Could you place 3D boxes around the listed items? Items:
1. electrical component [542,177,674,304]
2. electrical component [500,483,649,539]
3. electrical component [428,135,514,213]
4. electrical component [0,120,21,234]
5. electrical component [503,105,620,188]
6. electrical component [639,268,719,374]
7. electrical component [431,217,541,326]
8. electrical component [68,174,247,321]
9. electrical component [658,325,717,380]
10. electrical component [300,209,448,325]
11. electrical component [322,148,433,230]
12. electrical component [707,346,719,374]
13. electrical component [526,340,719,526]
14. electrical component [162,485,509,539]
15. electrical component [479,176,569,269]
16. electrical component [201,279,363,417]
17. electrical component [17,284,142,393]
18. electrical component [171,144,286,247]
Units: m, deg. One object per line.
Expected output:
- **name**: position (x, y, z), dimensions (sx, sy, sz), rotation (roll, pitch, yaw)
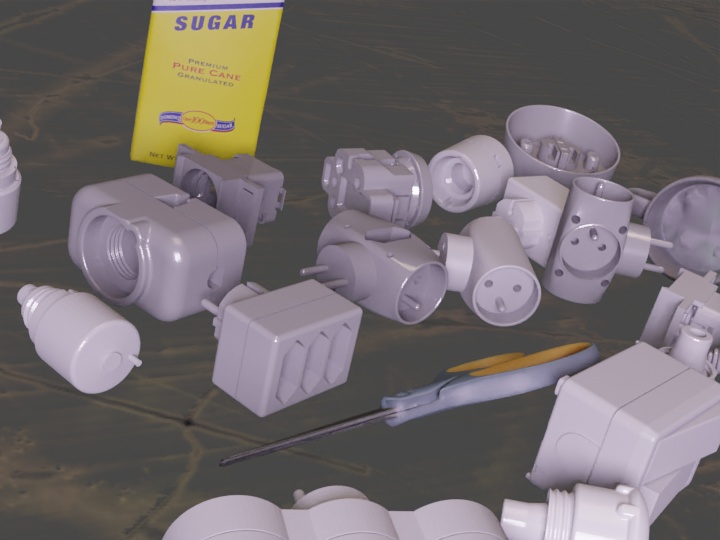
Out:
- **electrical component**: position (0.173, -0.016, 0.736), dimensions (0.079, 0.077, 0.044), rotation (12, 25, -1)
- **electrical component**: position (0.092, 0.114, 0.467), dimensions (0.062, 0.048, 0.048), rotation (9, 24, 8)
- **electrical component**: position (0.085, -0.074, 0.843), dimensions (0.055, 0.055, 0.047), rotation (28, 33, 29)
- **electrical component**: position (-0.222, -0.056, 0.637), dimensions (0.040, 0.078, 0.040), rotation (13, 39, -11)
- **electrical component**: position (0.166, -0.093, 0.907), dimensions (0.099, 0.064, 0.099), rotation (11, 25, -5)
- **electrical component**: position (0.223, 0.035, 0.694), dimensions (0.064, 0.042, 0.081), rotation (26, 29, 23)
- **electrical component**: position (0.072, -0.003, 0.700), dimensions (0.079, 0.043, 0.077), rotation (9, 25, -8)
- **electrical component**: position (-0.121, -0.013, 0.617), dimensions (0.095, 0.053, 0.059), rotation (28, 29, 30)
- **electrical component**: position (0.176, 0.061, 0.593), dimensions (0.043, 0.062, 0.043), rotation (11, 25, -5)
- **electrical component**: position (0.000, 0.000, 0.659), dimensions (0.079, 0.043, 0.077), rotation (-12, 34, -41)
- **electrical component**: position (0.015, -0.056, 0.769), dimensions (0.057, 0.058, 0.078), rotation (-4, 30, -27)
- **electrical component**: position (0.246, 0.068, 0.622), dimensions (0.096, 0.061, 0.061), rotation (11, 24, 15)
- **electrical component**: position (0.140, 0.081, 0.533), dimensions (0.061, 0.061, 0.096), rotation (31, 31, 33)
- **electrical component**: position (-0.008, 0.109, 0.416), dimensions (0.138, 0.052, 0.073), rotation (5, 26, -18)
- **electrical component**: position (0.122, -0.034, 0.784), dimensions (0.077, 0.047, 0.066), rotation (-5, 29, -32)
- **electrical component**: position (-0.051, 0.031, 0.565), dimensions (0.077, 0.047, 0.066), rotation (30, 30, 32)
- **electrical component**: position (-0.144, 0.029, 0.533), dimensions (0.078, 0.040, 0.040), rotation (30, 30, 34)
- **electrical component**: position (-0.089, -0.053, 0.729), dimensions (0.081, 0.042, 0.064), rotation (31, 29, 32)
